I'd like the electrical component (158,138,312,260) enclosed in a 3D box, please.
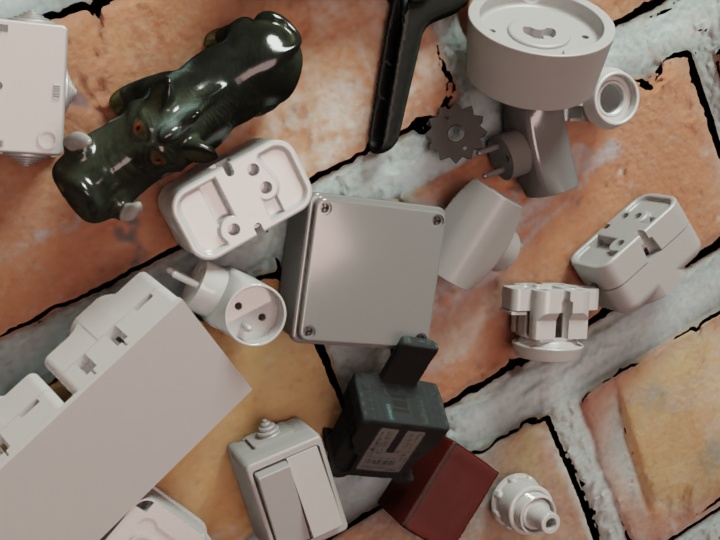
[{"bbox_3d":[-0.089,-0.052,0.754,0.095,0.059,0.053,-31,108,-15],"label":"electrical component"}]

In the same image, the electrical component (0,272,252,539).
[{"bbox_3d":[-0.177,0.102,0.718,0.186,0.060,0.105,-44,136,-15],"label":"electrical component"}]

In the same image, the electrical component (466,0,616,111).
[{"bbox_3d":[0.130,-0.160,0.803,0.108,0.108,0.060,-12,133,-20],"label":"electrical component"}]

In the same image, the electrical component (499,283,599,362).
[{"bbox_3d":[0.153,0.042,0.869,0.078,0.058,0.057,0,97,-18],"label":"electrical component"}]

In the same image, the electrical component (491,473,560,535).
[{"bbox_3d":[0.141,0.198,0.886,0.048,0.062,0.048,-4,100,-22],"label":"electrical component"}]

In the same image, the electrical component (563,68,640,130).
[{"bbox_3d":[0.189,-0.136,0.856,0.066,0.055,0.048,-2,99,-22],"label":"electrical component"}]

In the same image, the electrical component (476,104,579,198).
[{"bbox_3d":[0.127,-0.094,0.844,0.079,0.044,0.077,-20,106,-18],"label":"electrical component"}]

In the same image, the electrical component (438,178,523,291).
[{"bbox_3d":[0.099,-0.022,0.842,0.079,0.043,0.077,23,103,-42],"label":"electrical component"}]

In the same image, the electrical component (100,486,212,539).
[{"bbox_3d":[-0.167,0.213,0.767,0.078,0.057,0.113,43,82,-22],"label":"electrical component"}]

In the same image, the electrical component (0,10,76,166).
[{"bbox_3d":[-0.234,-0.118,0.691,0.100,0.048,0.099,1,98,-22],"label":"electrical component"}]

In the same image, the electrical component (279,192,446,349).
[{"bbox_3d":[0.000,0.000,0.801,0.109,0.056,0.108,5,96,-23],"label":"electrical component"}]

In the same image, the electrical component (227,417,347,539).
[{"bbox_3d":[-0.055,0.157,0.801,0.062,0.061,0.096,-21,106,-18],"label":"electrical component"}]

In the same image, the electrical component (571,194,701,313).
[{"bbox_3d":[0.232,-0.011,0.894,0.095,0.054,0.059,-40,111,-12],"label":"electrical component"}]

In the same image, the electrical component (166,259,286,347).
[{"bbox_3d":[-0.099,0.017,0.752,0.079,0.077,0.043,27,88,-23],"label":"electrical component"}]
